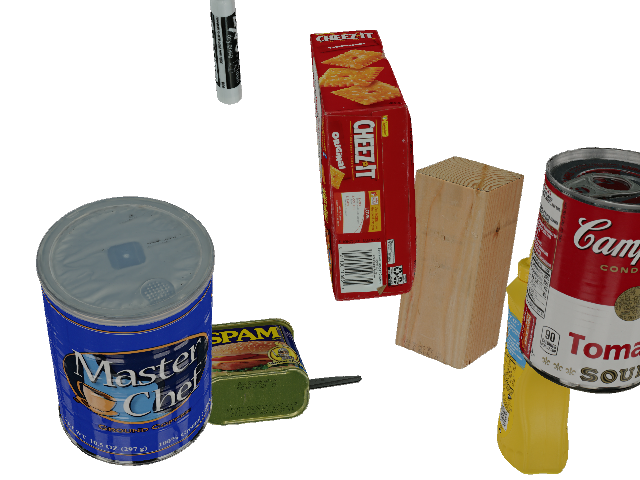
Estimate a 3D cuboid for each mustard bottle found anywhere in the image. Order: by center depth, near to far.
[{"bbox_3d":[0.182,0.091,0.894,0.058,0.192,0.096,0,16,1],"label":"mustard bottle"}]

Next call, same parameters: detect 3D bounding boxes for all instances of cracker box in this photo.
[{"bbox_3d":[0.034,-0.072,0.910,0.072,0.164,0.213,-4,27,-1],"label":"cracker box"}]

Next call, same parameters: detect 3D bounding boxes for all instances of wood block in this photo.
[{"bbox_3d":[0.153,0.023,1.180,0.090,0.206,0.090,19,25,32],"label":"wood block"}]

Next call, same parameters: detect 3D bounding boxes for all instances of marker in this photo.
[{"bbox_3d":[-0.068,-0.148,0.754,0.020,0.020,0.121,0,-42,0],"label":"marker"}]

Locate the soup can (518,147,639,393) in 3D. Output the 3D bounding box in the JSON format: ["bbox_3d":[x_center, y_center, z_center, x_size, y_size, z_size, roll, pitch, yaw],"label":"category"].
[{"bbox_3d":[0.136,0.014,0.520,0.068,0.102,0.068,3,27,-2],"label":"soup can"}]

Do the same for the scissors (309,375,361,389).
[{"bbox_3d":[-0.041,0.174,1.189,0.201,0.016,0.096,3,24,-13],"label":"scissors"}]

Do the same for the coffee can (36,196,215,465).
[{"bbox_3d":[-0.118,0.058,0.667,0.102,0.140,0.103,3,43,-3],"label":"coffee can"}]

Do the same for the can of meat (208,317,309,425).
[{"bbox_3d":[-0.065,0.117,0.947,0.102,0.057,0.084,-5,27,-12],"label":"can of meat"}]
